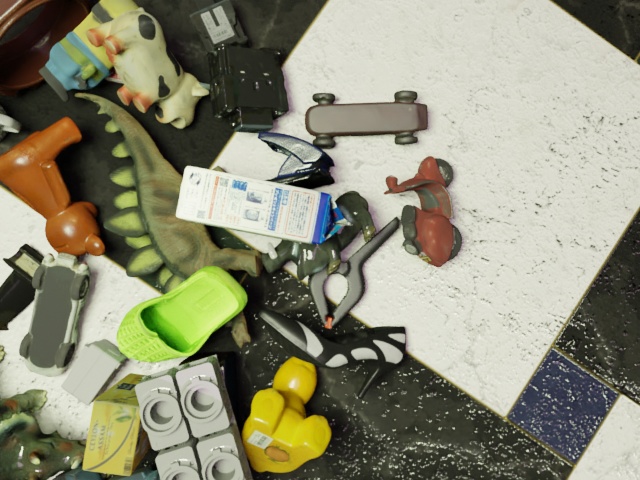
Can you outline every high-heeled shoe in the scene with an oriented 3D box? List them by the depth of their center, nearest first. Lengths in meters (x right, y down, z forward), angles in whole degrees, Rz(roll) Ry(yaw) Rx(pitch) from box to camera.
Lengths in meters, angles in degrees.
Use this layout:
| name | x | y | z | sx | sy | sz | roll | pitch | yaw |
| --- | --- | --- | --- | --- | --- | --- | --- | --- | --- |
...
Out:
| name | x | y | z | sx | sy | sz | roll | pitch | yaw |
| --- | --- | --- | --- | --- | --- | --- | --- | --- | --- |
| high-heeled shoe | 0.032 | 0.139 | 0.838 | 0.248 | 0.086 | 0.145 | 41 | 66 | -19 |

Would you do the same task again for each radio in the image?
| name | x | y | z | sx | sy | sz | roll | pitch | yaw |
| --- | --- | --- | --- | --- | --- | --- | --- | --- | --- |
| radio | -0.164 | 0.287 | 0.819 | 0.073 | 0.131 | 0.229 | -3 | 89 | -3 |

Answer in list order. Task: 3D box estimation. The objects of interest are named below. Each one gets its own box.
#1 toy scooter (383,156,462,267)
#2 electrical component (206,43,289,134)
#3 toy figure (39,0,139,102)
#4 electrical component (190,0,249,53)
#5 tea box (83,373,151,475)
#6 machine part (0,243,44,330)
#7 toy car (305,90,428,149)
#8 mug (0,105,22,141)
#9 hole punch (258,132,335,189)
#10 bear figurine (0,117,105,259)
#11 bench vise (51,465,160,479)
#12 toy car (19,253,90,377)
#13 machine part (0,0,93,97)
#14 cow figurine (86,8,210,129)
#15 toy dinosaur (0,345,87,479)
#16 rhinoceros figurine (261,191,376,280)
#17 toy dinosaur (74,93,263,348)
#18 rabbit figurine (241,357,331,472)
| name | x | y | z | sx | sy | sz | roll | pitch | yaw |
| --- | --- | --- | --- | --- | --- | --- | --- | --- | --- |
| toy scooter | 0.160 | -0.048 | 0.864 | 0.135 | 0.075 | 0.183 | 2 | 82 | -36 |
| electrical component | -0.113 | -0.238 | 0.856 | 0.115 | 0.058 | 0.134 | -7 | 88 | -30 |
| toy figure | -0.342 | -0.292 | 0.815 | 0.180 | 0.089 | 0.082 | -41 | 97 | -6 |
| electrical component | -0.172 | -0.360 | 0.882 | 0.075 | 0.048 | 0.119 | -22 | 91 | -5 |
| tea box | -0.281 | 0.265 | 0.793 | 0.068 | 0.169 | 0.098 | 9 | 86 | -4 |
| machine part | -0.484 | 0.079 | 0.853 | 0.084 | 0.039 | 0.139 | 36 | 84 | -10 |
| toy car | 0.076 | -0.199 | 0.890 | 0.202 | 0.053 | 0.089 | -3 | 92 | 0 |
| mug | -0.515 | -0.187 | 0.824 | 0.110 | 0.107 | 0.080 | 6 | 88 | -7 |
| hole punch | -0.037 | -0.123 | 0.846 | 0.116 | 0.142 | 0.092 | -7 | 85 | 7 |
| bear figurine | -0.397 | -0.069 | 0.836 | 0.195 | 0.120 | 0.132 | 56 | 41 | -25 |
| bench vise | -0.318 | 0.455 | 0.811 | 0.224 | 0.129 | 0.240 | -17 | 83 | -5 |
| toy car | -0.411 | 0.116 | 0.835 | 0.073 | 0.056 | 0.201 | 16 | 100 | -4 |
| machine part | -0.436 | -0.313 | 0.786 | 0.087 | 0.201 | 0.201 | 44 | 86 | -4 |
| cow figurine | -0.247 | -0.254 | 0.819 | 0.086 | 0.194 | 0.127 | 29 | 63 | 35 |
| toy dinosaur | -0.517 | 0.235 | 0.769 | 0.405 | 0.192 | 0.131 | 38 | 84 | -3 |
| rhinoceros figurine | -0.002 | -0.003 | 0.836 | 0.190 | 0.073 | 0.112 | -35 | 85 | 1 |
| toy dinosaur | -0.230 | -0.043 | 0.842 | 0.199 | 0.105 | 0.471 | -25 | 86 | -1 |
| rabbit figurine | -0.047 | 0.262 | 0.828 | 0.122 | 0.173 | 0.162 | 19 | 131 | -2 |
